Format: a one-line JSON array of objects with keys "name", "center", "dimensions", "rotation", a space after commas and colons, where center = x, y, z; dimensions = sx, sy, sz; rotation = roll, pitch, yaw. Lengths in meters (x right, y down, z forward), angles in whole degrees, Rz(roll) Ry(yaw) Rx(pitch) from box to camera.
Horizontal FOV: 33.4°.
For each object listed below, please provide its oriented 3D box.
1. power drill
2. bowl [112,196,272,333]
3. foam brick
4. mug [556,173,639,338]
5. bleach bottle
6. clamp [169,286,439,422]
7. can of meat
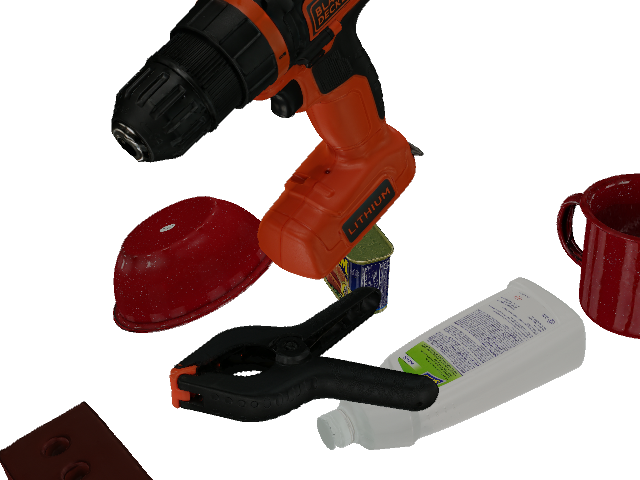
[{"name": "power drill", "center": [-0.015, -0.063, 0.551], "dimensions": [0.057, 0.184, 0.187], "rotation": [31, -25, 29]}, {"name": "bowl", "center": [-0.118, 0.009, 0.917], "dimensions": [0.162, 0.055, 0.162], "rotation": [-22, 25, 11]}, {"name": "foam brick", "center": [-0.114, 0.130, 0.526], "dimensions": [0.052, 0.051, 0.078], "rotation": [-30, 42, -25]}, {"name": "mug", "center": [0.209, 0.008, 0.721], "dimensions": [0.093, 0.081, 0.117], "rotation": [-28, 40, -36]}, {"name": "bleach bottle", "center": [0.107, 0.115, 0.933], "dimensions": [0.250, 0.068, 0.103], "rotation": [-21, 33, -24]}, {"name": "clamp", "center": [-0.016, 0.076, 0.718], "dimensions": [0.171, 0.039, 0.120], "rotation": [-2, 28, -9]}, {"name": "can of meat", "center": [0.040, 0.026, 1.225], "dimensions": [0.057, 0.084, 0.102], "rotation": [-13, 38, -19]}]
